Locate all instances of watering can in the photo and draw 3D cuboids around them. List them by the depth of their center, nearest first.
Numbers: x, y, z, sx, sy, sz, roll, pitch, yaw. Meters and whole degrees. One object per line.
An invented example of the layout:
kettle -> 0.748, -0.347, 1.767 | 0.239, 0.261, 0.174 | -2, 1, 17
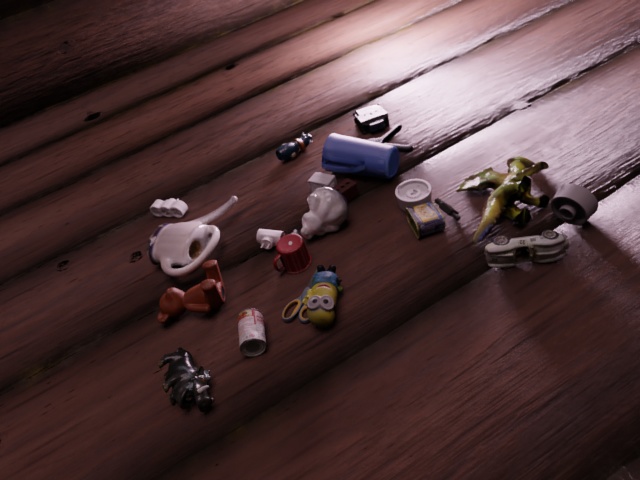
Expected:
watering can -> -0.410, -0.018, 1.644 | 0.224, 0.101, 0.356 | 2, 45, 23

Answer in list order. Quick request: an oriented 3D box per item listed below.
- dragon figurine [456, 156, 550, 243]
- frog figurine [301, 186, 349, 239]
dragon figurine -> 0.503, -0.135, 1.486 | 0.414, 0.120, 0.244 | -33, 26, -20
frog figurine -> 0.005, -0.078, 1.547 | 0.123, 0.135, 0.162 | 7, 42, 50
